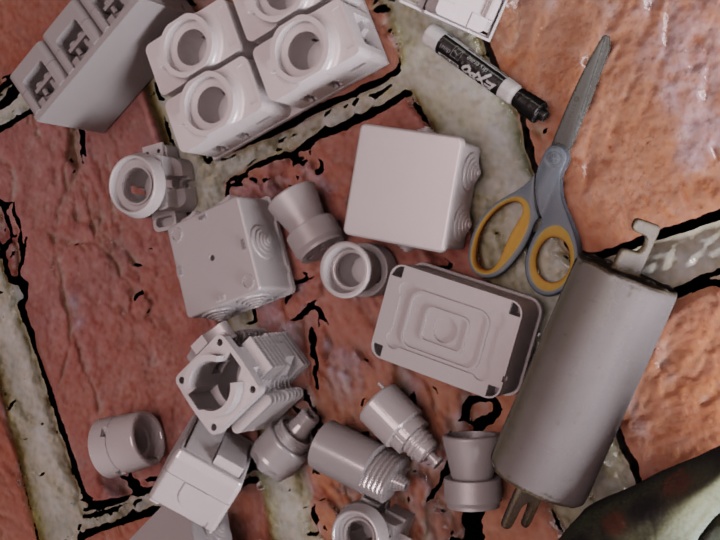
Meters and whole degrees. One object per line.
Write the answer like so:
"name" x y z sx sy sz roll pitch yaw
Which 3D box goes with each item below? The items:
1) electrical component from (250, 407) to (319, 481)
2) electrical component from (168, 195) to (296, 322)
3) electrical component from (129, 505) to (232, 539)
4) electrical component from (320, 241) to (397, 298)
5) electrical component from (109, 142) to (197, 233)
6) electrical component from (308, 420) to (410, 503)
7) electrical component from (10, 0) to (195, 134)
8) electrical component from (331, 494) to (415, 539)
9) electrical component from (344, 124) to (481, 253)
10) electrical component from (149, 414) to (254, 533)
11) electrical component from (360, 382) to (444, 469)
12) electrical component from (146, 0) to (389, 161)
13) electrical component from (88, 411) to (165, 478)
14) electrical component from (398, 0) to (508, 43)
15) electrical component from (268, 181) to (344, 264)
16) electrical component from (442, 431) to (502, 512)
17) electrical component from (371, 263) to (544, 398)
"electrical component" -0.059 0.142 0.899 0.043 0.043 0.062 46 108 20
"electrical component" -0.112 -0.010 0.922 0.100 0.048 0.099 -21 78 30
"electrical component" -0.152 0.248 0.923 0.099 0.048 0.099 -46 35 19
"electrical component" 0.000 0.000 0.862 0.045 0.055 0.045 0 90 27
"electrical component" -0.185 -0.074 0.957 0.058 0.057 0.078 -11 85 27
"electrical component" 0.003 0.157 0.866 0.081 0.043 0.043 22 100 26
"electrical component" -0.229 -0.200 0.962 0.150 0.089 0.061 -43 72 20
"electrical component" 0.008 0.207 0.857 0.066 0.055 0.048 23 100 25
"electrical component" 0.043 -0.064 0.845 0.100 0.048 0.099 12 95 27
"electrical component" -0.129 0.163 0.911 0.062 0.096 0.061 30 105 -6
"electrical component" 0.035 0.126 0.852 0.078 0.040 0.040 44 108 20
"electrical component" -0.084 -0.182 0.904 0.186 0.060 0.105 -25 78 25
"electrical component" -0.209 0.156 0.971 0.047 0.055 0.055 -17 82 23
"electrical component" 0.091 -0.242 0.806 0.079 0.063 0.121 20 101 -15
"electrical component" -0.044 -0.039 0.891 0.045 0.045 0.055 -37 74 22
"electrical component" 0.086 0.153 0.823 0.045 0.045 0.055 -2 89 27
"electrical component" 0.075 0.045 0.822 0.113 0.057 0.078 18 98 26
